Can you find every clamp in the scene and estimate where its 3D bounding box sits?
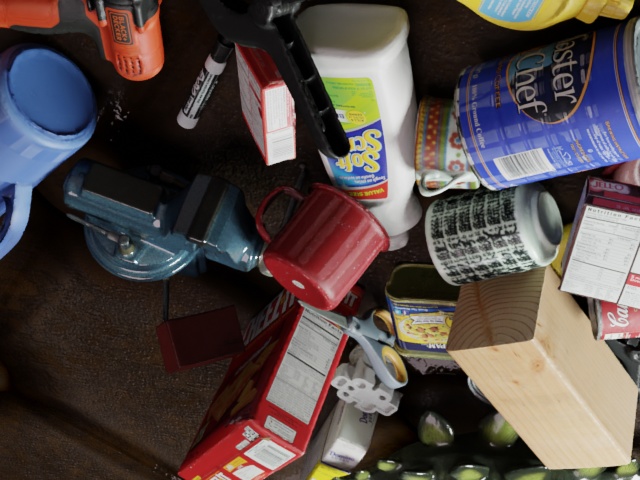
[{"bbox_3d":[0.325,0.102,1.029,0.120,0.039,0.171,-14,130,33],"label":"clamp"},{"bbox_3d":[-0.026,-0.182,0.799,0.210,0.036,0.165,44,132,19],"label":"clamp"}]

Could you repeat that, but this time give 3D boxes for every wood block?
[{"bbox_3d":[0.214,0.123,1.004,0.090,0.090,0.206,-13,133,37],"label":"wood block"}]

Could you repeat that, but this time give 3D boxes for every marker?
[{"bbox_3d":[-0.101,-0.143,0.953,0.020,0.020,0.121,28,140,-8],"label":"marker"}]

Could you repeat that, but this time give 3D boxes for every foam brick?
[{"bbox_3d":[-0.126,0.105,1.120,0.078,0.053,0.051,-11,171,-26],"label":"foam brick"}]

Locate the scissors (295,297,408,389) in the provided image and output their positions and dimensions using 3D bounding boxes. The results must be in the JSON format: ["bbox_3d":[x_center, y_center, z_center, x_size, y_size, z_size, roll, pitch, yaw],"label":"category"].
[{"bbox_3d":[0.039,0.103,1.056,0.016,0.096,0.201,-24,165,25],"label":"scissors"}]

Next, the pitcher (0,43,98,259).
[{"bbox_3d":[-0.321,-0.079,1.028,0.243,0.145,0.149,-27,119,38],"label":"pitcher"}]

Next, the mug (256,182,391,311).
[{"bbox_3d":[-0.006,0.001,0.955,0.117,0.081,0.093,40,162,-5],"label":"mug"}]

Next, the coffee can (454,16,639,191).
[{"bbox_3d":[0.188,-0.101,0.812,0.141,0.102,0.102,-12,130,33],"label":"coffee can"}]

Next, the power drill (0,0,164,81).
[{"bbox_3d":[-0.225,-0.221,0.888,0.188,0.057,0.184,12,139,11],"label":"power drill"}]

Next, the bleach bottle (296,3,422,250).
[{"bbox_3d":[0.047,-0.083,0.922,0.103,0.068,0.251,9,141,27],"label":"bleach bottle"}]

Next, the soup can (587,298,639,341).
[{"bbox_3d":[0.293,0.052,0.949,0.102,0.068,0.068,-5,136,8],"label":"soup can"}]

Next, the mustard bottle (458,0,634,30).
[{"bbox_3d":[0.132,-0.201,0.757,0.191,0.058,0.096,23,136,-1],"label":"mustard bottle"}]

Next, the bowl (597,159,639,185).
[{"bbox_3d":[0.302,-0.036,0.871,0.162,0.055,0.162,12,139,10],"label":"bowl"}]

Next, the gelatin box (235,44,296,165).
[{"bbox_3d":[-0.046,-0.121,0.912,0.030,0.073,0.089,-16,139,-13],"label":"gelatin box"}]

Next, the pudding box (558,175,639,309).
[{"bbox_3d":[0.248,0.005,0.867,0.090,0.039,0.113,14,138,10],"label":"pudding box"}]

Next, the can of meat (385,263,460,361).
[{"bbox_3d":[0.119,0.071,1.070,0.102,0.057,0.084,3,135,20],"label":"can of meat"}]

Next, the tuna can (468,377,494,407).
[{"bbox_3d":[0.202,0.143,1.132,0.086,0.033,0.086,12,139,10],"label":"tuna can"}]

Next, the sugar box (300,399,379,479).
[{"bbox_3d":[0.023,0.245,1.276,0.048,0.093,0.176,24,140,-5],"label":"sugar box"}]

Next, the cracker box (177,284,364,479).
[{"bbox_3d":[-0.050,0.145,1.102,0.072,0.213,0.164,34,138,-12],"label":"cracker box"}]

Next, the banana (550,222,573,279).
[{"bbox_3d":[0.221,0.044,1.010,0.069,0.037,0.198,16,140,5],"label":"banana"}]
